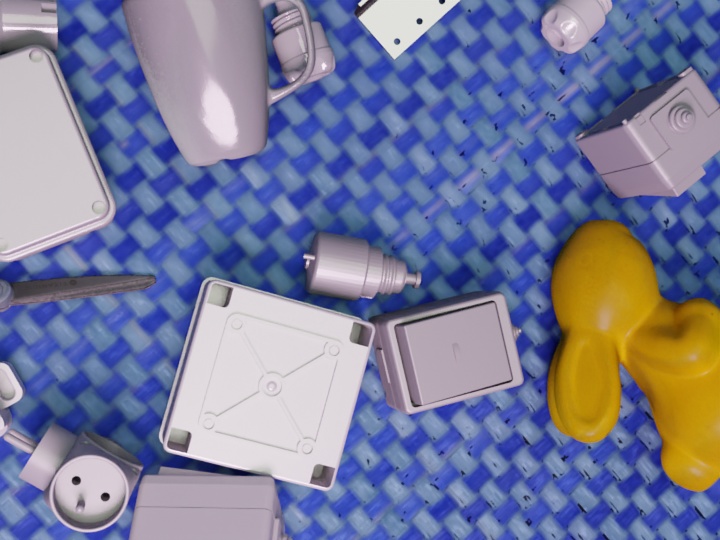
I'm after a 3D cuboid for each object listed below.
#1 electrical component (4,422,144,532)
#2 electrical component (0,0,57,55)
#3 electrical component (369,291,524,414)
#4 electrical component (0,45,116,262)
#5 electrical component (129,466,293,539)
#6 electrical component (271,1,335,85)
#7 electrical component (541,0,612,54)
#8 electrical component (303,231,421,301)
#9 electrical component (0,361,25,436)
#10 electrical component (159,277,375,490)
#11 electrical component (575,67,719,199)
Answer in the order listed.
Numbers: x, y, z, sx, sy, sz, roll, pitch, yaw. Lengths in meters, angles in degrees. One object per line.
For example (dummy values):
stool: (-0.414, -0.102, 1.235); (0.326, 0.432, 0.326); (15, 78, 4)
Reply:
electrical component: (-0.172, 0.115, 0.632); (0.079, 0.077, 0.044); (32, 83, -9)
electrical component: (-0.207, -0.149, 0.649); (0.046, 0.040, 0.040); (-2, 89, -17)
electrical component: (0.061, 0.050, 0.688); (0.096, 0.061, 0.061); (-13, 92, -11)
electrical component: (-0.200, -0.068, 0.640); (0.078, 0.057, 0.113); (-22, 93, -11)
electrical component: (-0.083, 0.156, 0.641); (0.096, 0.061, 0.061); (0, 51, 4)
electrical component: (-0.040, -0.151, 0.685); (0.035, 0.035, 0.061); (-22, 91, -11)
electrical component: (0.152, -0.176, 0.724); (0.061, 0.035, 0.035); (-45, 97, -11)
electrical component: (0.000, 0.000, 0.687); (0.078, 0.040, 0.040); (10, 87, -11)
electrical component: (-0.239, 0.084, 0.629); (0.078, 0.057, 0.058); (-29, 95, -10)
electrical component: (-0.058, 0.070, 0.666); (0.109, 0.056, 0.108); (16, 86, -11)
electrical component: (0.196, -0.085, 0.699); (0.062, 0.096, 0.061); (-38, 96, -9)
